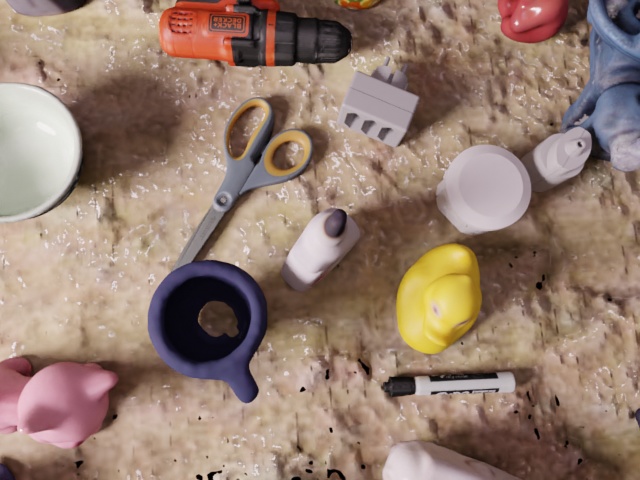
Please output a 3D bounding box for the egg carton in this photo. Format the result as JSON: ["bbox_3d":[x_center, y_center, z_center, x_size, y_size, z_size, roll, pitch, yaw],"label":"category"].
[{"bbox_3d":[0.116,0.237,0.481,0.150,0.069,0.107,20,79,-1],"label":"egg carton"}]

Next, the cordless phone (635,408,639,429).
[{"bbox_3d":[0.354,0.190,0.453,0.094,0.185,0.147,-14,81,-7],"label":"cordless phone"}]

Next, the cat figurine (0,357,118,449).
[{"bbox_3d":[-0.217,0.127,0.446,0.128,0.117,0.067,2,80,-5],"label":"cat figurine"}]

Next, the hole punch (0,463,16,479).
[{"bbox_3d":[-0.276,0.241,0.434,0.101,0.091,0.108,-31,84,-10],"label":"hole punch"}]

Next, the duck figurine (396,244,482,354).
[{"bbox_3d":[0.114,0.049,0.506,0.077,0.086,0.105,25,79,0],"label":"duck figurine"}]

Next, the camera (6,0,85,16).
[{"bbox_3d":[-0.237,-0.298,0.528,0.137,0.100,0.143,-4,80,-6],"label":"camera"}]

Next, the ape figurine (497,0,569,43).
[{"bbox_3d":[0.215,-0.240,0.563,0.076,0.092,0.078,38,79,2],"label":"ape figurine"}]

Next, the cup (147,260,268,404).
[{"bbox_3d":[-0.082,0.078,0.478,0.092,0.095,0.118,-29,84,-9],"label":"cup"}]

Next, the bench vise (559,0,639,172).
[{"bbox_3d":[0.305,-0.169,0.494,0.121,0.219,0.207,-3,80,-5],"label":"bench vise"}]

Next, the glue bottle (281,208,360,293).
[{"bbox_3d":[0.004,0.002,0.460,0.037,0.173,0.078,42,79,3],"label":"glue bottle"}]
